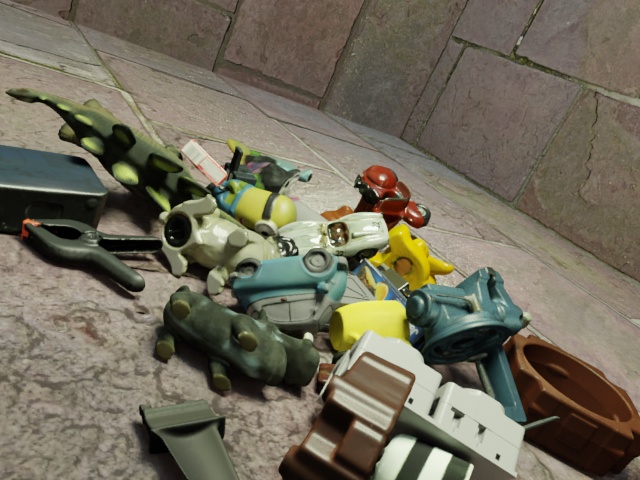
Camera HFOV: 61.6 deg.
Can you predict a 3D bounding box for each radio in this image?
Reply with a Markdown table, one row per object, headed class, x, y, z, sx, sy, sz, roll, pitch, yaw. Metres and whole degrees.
| class | x | y | z | sx | sy | sz | roll | pitch | yaw |
| --- | --- | --- | --- | --- | --- | --- | --- | --- | --- |
| radio | -0.409 | -0.068 | 0.705 | 0.229 | 0.073 | 0.131 | 1 | 31 | -47 |

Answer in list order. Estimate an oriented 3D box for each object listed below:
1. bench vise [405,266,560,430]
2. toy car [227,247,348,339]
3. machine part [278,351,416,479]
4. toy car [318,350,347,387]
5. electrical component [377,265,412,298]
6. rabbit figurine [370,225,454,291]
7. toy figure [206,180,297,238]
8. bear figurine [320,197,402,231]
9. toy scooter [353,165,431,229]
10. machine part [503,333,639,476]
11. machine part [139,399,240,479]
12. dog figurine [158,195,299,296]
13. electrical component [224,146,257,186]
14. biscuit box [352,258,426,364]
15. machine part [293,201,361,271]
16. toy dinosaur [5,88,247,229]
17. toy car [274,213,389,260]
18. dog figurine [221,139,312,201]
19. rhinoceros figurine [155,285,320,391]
| class | x | y | z | sx | sy | sz | roll | pitch | yaw |
| --- | --- | --- | --- | --- | --- | --- | --- | --- | --- |
| bench vise | 0.223 | 0.151 | 0.728 | 0.223 | 0.129 | 0.241 | 20 | 44 | -39 |
| toy car | -0.037 | 0.077 | 0.702 | 0.162 | 0.109 | 0.103 | -5 | 62 | -7 |
| machine part | 0.015 | 0.177 | 0.438 | 0.056 | 0.179 | 0.179 | 27 | 19 | 15 |
| toy car | 0.094 | 0.194 | 0.663 | 0.202 | 0.053 | 0.089 | 25 | 22 | -4 |
| electrical component | 0.130 | 0.091 | 0.974 | 0.078 | 0.045 | 0.102 | -39 | 52 | -22 |
| rabbit figurine | 0.187 | 0.036 | 1.084 | 0.162 | 0.121 | 0.173 | 31 | 19 | 3 |
| toy figure | -0.128 | -0.064 | 0.997 | 0.180 | 0.089 | 0.082 | 29 | 9 | 21 |
| bear figurine | 0.069 | -0.044 | 1.141 | 0.120 | 0.132 | 0.195 | 43 | 19 | 32 |
| toy scooter | 0.129 | -0.084 | 1.090 | 0.135 | 0.075 | 0.184 | -14 | 51 | -41 |
| machine part | 0.367 | 0.243 | 0.816 | 0.201 | 0.087 | 0.201 | 28 | 21 | 8 |
| machine part | -0.102 | 0.188 | 0.461 | 0.084 | 0.039 | 0.139 | 15 | 19 | -41 |
| dog figurine | -0.133 | 0.007 | 0.823 | 0.172 | 0.121 | 0.190 | 43 | 13 | 19 |
| electrical component | -0.164 | -0.127 | 1.081 | 0.048 | 0.119 | 0.075 | 6 | 24 | -34 |
| biscuit box | 0.114 | 0.113 | 0.861 | 0.062 | 0.059 | 0.203 | 41 | 6 | -38 |
| machine part | -0.002 | -0.003 | 1.018 | 0.243 | 0.079 | 0.079 | 37 | 22 | 33 |
| toy dinosaur | -0.267 | -0.105 | 0.873 | 0.471 | 0.105 | 0.199 | 31 | 3 | -31 |
| toy car | 0.018 | 0.000 | 0.923 | 0.202 | 0.056 | 0.073 | -8 | 58 | -4 |
| dog figurine | -0.143 | -0.143 | 1.180 | 0.219 | 0.108 | 0.191 | 27 | 22 | 19 |
| rhinoceros figurine | -0.093 | 0.118 | 0.616 | 0.190 | 0.073 | 0.112 | 23 | 8 | 0 |
